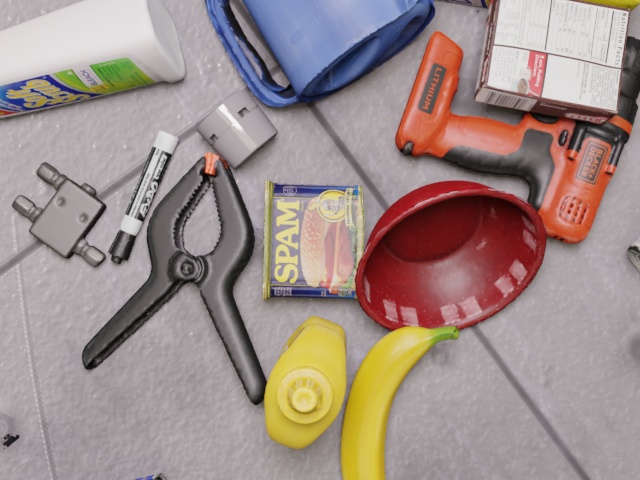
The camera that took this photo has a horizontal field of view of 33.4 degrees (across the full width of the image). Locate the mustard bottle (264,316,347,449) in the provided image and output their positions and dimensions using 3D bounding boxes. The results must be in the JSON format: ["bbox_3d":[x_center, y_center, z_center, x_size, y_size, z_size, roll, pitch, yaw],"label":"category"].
[{"bbox_3d":[-0.010,0.112,0.833,0.058,0.191,0.096,23,89,1],"label":"mustard bottle"}]

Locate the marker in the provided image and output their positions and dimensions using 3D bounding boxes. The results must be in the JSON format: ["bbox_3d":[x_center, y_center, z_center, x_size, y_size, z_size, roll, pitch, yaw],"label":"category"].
[{"bbox_3d":[-0.154,-0.036,0.926,0.020,0.020,0.121,23,89,1],"label":"marker"}]

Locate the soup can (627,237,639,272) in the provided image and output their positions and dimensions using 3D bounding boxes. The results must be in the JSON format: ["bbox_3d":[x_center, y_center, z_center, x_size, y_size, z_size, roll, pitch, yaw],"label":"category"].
[{"bbox_3d":[0.317,-0.003,0.891,0.102,0.068,0.068,-43,88,0],"label":"soup can"}]

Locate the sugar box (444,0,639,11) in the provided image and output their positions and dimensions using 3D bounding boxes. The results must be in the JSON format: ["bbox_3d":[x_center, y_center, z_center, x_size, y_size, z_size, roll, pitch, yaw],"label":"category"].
[{"bbox_3d":[0.172,-0.219,0.887,0.176,0.093,0.048,7,87,2],"label":"sugar box"}]

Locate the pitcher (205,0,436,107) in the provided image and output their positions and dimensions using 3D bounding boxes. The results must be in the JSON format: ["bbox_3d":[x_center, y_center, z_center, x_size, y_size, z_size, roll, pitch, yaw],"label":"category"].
[{"bbox_3d":[-0.030,-0.239,0.882,0.149,0.145,0.243,-32,85,-12],"label":"pitcher"}]

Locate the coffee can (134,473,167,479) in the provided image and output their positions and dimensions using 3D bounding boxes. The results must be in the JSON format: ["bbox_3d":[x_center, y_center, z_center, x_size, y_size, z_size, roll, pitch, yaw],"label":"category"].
[{"bbox_3d":[-0.190,0.257,0.878,0.140,0.103,0.103,-13,89,0],"label":"coffee can"}]

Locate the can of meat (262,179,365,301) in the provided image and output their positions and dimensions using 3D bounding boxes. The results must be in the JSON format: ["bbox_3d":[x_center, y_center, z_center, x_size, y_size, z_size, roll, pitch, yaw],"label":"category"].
[{"bbox_3d":[-0.006,0.001,0.904,0.084,0.057,0.102,2,89,-2],"label":"can of meat"}]

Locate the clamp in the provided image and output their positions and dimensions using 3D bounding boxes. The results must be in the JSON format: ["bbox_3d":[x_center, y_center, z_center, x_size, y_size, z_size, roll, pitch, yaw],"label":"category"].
[{"bbox_3d":[-0.119,0.030,0.913,0.164,0.036,0.210,3,85,9],"label":"clamp"}]

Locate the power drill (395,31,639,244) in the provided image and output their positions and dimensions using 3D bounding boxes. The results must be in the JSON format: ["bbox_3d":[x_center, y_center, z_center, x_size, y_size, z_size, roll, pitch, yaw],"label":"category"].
[{"bbox_3d":[0.170,-0.110,0.902,0.187,0.057,0.184,21,85,2],"label":"power drill"}]

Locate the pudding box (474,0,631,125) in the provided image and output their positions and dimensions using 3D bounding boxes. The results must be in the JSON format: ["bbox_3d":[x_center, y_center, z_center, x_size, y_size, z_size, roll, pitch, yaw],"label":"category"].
[{"bbox_3d":[0.188,-0.149,0.861,0.113,0.039,0.090,11,80,-3],"label":"pudding box"}]

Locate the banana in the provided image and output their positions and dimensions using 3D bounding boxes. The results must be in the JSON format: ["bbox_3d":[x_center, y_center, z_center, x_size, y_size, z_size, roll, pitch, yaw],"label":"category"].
[{"bbox_3d":[0.051,0.151,0.896,0.070,0.037,0.198,27,105,33],"label":"banana"}]

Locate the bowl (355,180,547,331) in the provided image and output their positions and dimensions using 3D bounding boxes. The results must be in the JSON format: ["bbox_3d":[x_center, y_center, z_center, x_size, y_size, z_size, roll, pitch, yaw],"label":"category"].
[{"bbox_3d":[0.100,0.005,0.877,0.162,0.162,0.055,-20,44,0],"label":"bowl"}]

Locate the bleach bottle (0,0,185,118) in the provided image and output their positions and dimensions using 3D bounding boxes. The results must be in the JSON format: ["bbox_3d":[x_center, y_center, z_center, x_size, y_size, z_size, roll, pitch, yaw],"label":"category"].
[{"bbox_3d":[-0.248,-0.141,0.900,0.251,0.102,0.068,-16,77,7],"label":"bleach bottle"}]
